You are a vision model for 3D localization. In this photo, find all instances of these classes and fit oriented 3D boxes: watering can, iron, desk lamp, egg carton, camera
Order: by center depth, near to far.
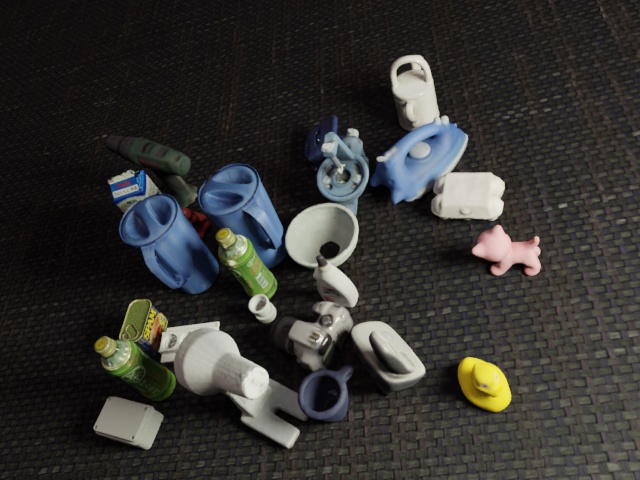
[{"bbox_3d":[-0.138,0.262,1.044,0.202,0.214,0.118,18,64,29],"label":"desk lamp"},{"bbox_3d":[-0.026,0.181,1.133,0.136,0.101,0.143,17,64,29],"label":"camera"},{"bbox_3d":[0.314,-0.090,1.221,0.150,0.070,0.107,1,57,21],"label":"egg carton"},{"bbox_3d":[0.228,-0.204,1.286,0.258,0.142,0.118,-39,53,-9],"label":"iron"},{"bbox_3d":[0.220,-0.366,1.369,0.101,0.194,0.172,-19,52,7],"label":"watering can"}]

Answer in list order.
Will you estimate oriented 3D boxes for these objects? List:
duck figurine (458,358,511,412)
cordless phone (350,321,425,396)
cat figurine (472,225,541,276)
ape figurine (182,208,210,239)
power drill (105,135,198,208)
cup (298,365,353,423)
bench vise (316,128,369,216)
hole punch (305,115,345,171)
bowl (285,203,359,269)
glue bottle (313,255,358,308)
[{"bbox_3d":[0.281,0.240,0.992,0.077,0.086,0.104,-36,52,-7],"label":"duck figurine"},{"bbox_3d":[0.109,0.187,1.027,0.094,0.185,0.147,-38,53,-8],"label":"cordless phone"},{"bbox_3d":[0.358,0.015,1.102,0.127,0.118,0.067,-4,55,17],"label":"cat figurine"},{"bbox_3d":[-0.314,-0.042,1.397,0.078,0.092,0.076,-28,52,-1],"label":"ape figurine"},{"bbox_3d":[-0.409,-0.176,1.450,0.228,0.209,0.076,11,61,26],"label":"power drill"},{"bbox_3d":[0.024,0.285,1.046,0.118,0.095,0.091,-44,54,-13],"label":"cup"},{"bbox_3d":[0.041,-0.182,1.287,0.121,0.220,0.207,-15,53,9],"label":"bench vise"},{"bbox_3d":[0.008,-0.241,1.422,0.101,0.091,0.108,-9,54,14],"label":"hole punch"},{"bbox_3d":[0.012,0.005,1.259,0.167,0.075,0.167,-9,54,13],"label":"bowl"},{"bbox_3d":[0.021,0.078,1.142,0.078,0.173,0.037,6,59,23],"label":"glue bottle"}]
